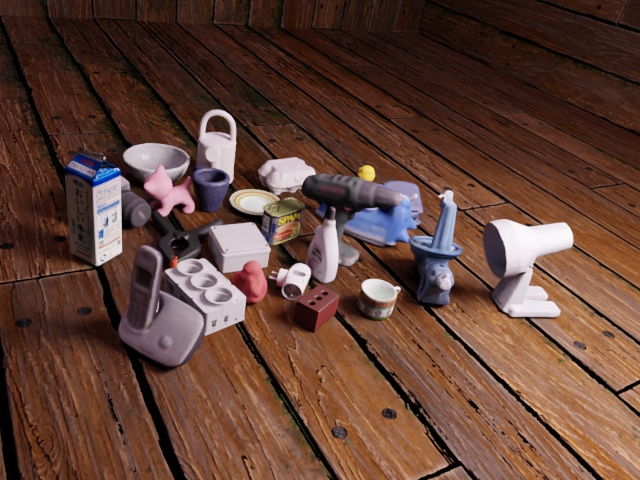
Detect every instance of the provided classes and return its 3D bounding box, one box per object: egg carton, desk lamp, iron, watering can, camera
[{"bbox_3d":[-0.088,-0.176,1.574,0.151,0.069,0.107,-13,39,-33],"label":"egg carton"},{"bbox_3d":[0.440,0.055,1.236,0.203,0.213,0.117,2,33,-14],"label":"desk lamp"},{"bbox_3d":[0.116,-0.086,1.427,0.258,0.141,0.119,19,32,12],"label":"iron"},{"bbox_3d":[-0.270,-0.245,1.509,0.101,0.194,0.172,-6,35,-25],"label":"watering can"},{"bbox_3d":[-0.459,-0.083,1.282,0.136,0.101,0.143,26,35,23],"label":"camera"}]

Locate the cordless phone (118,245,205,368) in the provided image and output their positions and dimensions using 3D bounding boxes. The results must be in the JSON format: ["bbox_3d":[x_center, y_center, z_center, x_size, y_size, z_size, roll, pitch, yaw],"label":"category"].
[{"bbox_3d":[-0.262,0.109,0.957,0.147,0.185,0.094,22,33,17],"label":"cordless phone"}]

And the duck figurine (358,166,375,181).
[{"bbox_3d":[0.129,-0.165,1.609,0.078,0.086,0.104,0,33,-17],"label":"duck figurine"}]

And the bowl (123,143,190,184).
[{"bbox_3d":[-0.421,-0.184,1.478,0.167,0.075,0.167,8,32,-5],"label":"bowl"}]

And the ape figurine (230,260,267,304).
[{"bbox_3d":[-0.138,0.079,1.132,0.076,0.092,0.077,-8,36,-28],"label":"ape figurine"}]

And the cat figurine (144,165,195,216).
[{"bbox_3d":[-0.361,-0.121,1.355,0.128,0.118,0.067,-13,39,-33],"label":"cat figurine"}]

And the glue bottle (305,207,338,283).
[{"bbox_3d":[0.011,0.004,1.220,0.037,0.173,0.078,-18,42,-38],"label":"glue bottle"}]

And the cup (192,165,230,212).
[{"bbox_3d":[-0.278,-0.124,1.409,0.092,0.095,0.117,-19,42,-39],"label":"cup"}]

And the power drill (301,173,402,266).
[{"bbox_3d":[0.059,-0.051,1.290,0.229,0.208,0.076,22,33,18],"label":"power drill"}]

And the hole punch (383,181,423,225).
[{"bbox_3d":[0.219,-0.098,1.526,0.109,0.091,0.101,2,33,-14],"label":"hole punch"}]

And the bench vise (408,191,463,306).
[{"bbox_3d":[0.269,0.019,1.234,0.122,0.220,0.207,-1,34,-19],"label":"bench vise"}]
